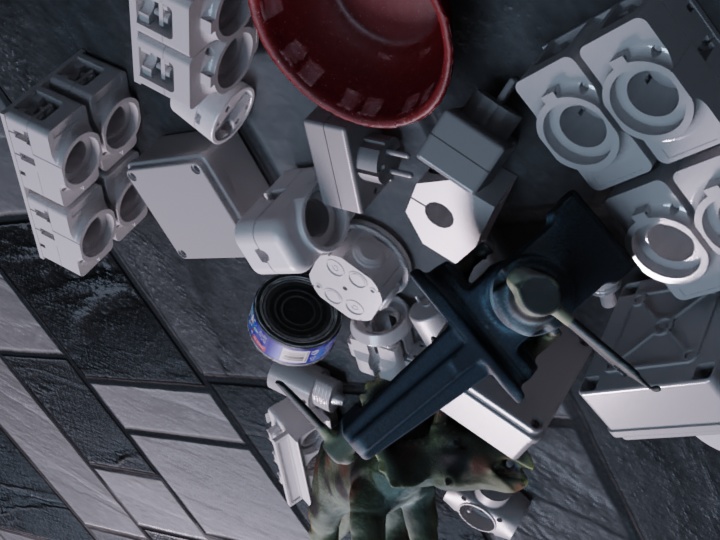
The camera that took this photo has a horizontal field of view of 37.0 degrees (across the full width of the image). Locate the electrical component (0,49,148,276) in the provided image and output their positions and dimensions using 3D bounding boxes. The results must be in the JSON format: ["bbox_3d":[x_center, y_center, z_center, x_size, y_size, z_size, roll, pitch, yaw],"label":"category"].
[{"bbox_3d":[-0.257,-0.094,1.004,0.060,0.105,0.186,26,143,18],"label":"electrical component"}]

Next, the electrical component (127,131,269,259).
[{"bbox_3d":[-0.138,-0.067,0.970,0.109,0.056,0.108,-1,129,42],"label":"electrical component"}]

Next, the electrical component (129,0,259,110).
[{"bbox_3d":[-0.114,-0.201,0.772,0.062,0.089,0.150,29,144,14],"label":"electrical component"}]

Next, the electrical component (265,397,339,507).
[{"bbox_3d":[-0.062,0.195,1.184,0.063,0.079,0.121,41,152,37],"label":"electrical component"}]

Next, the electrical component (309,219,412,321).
[{"bbox_3d":[0.000,0.000,0.927,0.080,0.051,0.080,24,142,20],"label":"electrical component"}]

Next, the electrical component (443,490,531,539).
[{"bbox_3d":[0.129,0.220,1.061,0.077,0.044,0.079,29,144,13],"label":"electrical component"}]

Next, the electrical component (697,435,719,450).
[{"bbox_3d":[0.278,0.094,0.785,0.080,0.051,0.080,24,142,20],"label":"electrical component"}]

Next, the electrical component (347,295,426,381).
[{"bbox_3d":[0.023,0.059,0.966,0.078,0.058,0.057,15,141,29],"label":"electrical component"}]

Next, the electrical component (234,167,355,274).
[{"bbox_3d":[-0.049,-0.042,0.886,0.059,0.095,0.053,-2,128,43],"label":"electrical component"}]

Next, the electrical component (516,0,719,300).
[{"bbox_3d":[0.195,-0.073,0.666,0.186,0.060,0.105,49,144,-14],"label":"electrical component"}]

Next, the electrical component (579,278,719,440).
[{"bbox_3d":[0.220,0.056,0.731,0.109,0.108,0.056,-15,125,49],"label":"electrical component"}]

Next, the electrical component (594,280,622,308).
[{"bbox_3d":[0.177,0.003,0.787,0.035,0.035,0.061,9,137,36],"label":"electrical component"}]

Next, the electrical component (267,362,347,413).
[{"bbox_3d":[-0.050,0.118,1.109,0.081,0.043,0.043,24,142,20],"label":"electrical component"}]

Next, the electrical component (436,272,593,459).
[{"bbox_3d":[0.113,0.075,0.860,0.109,0.108,0.056,34,147,7],"label":"electrical component"}]

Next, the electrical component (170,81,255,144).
[{"bbox_3d":[-0.122,-0.139,0.880,0.047,0.055,0.055,35,145,11],"label":"electrical component"}]

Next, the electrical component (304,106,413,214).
[{"bbox_3d":[0.007,-0.087,0.828,0.076,0.047,0.083,16,139,28],"label":"electrical component"}]

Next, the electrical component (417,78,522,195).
[{"bbox_3d":[0.085,-0.098,0.732,0.047,0.083,0.075,35,106,6],"label":"electrical component"}]

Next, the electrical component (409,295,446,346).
[{"bbox_3d":[0.074,0.054,0.930,0.040,0.040,0.078,-3,128,43],"label":"electrical component"}]
